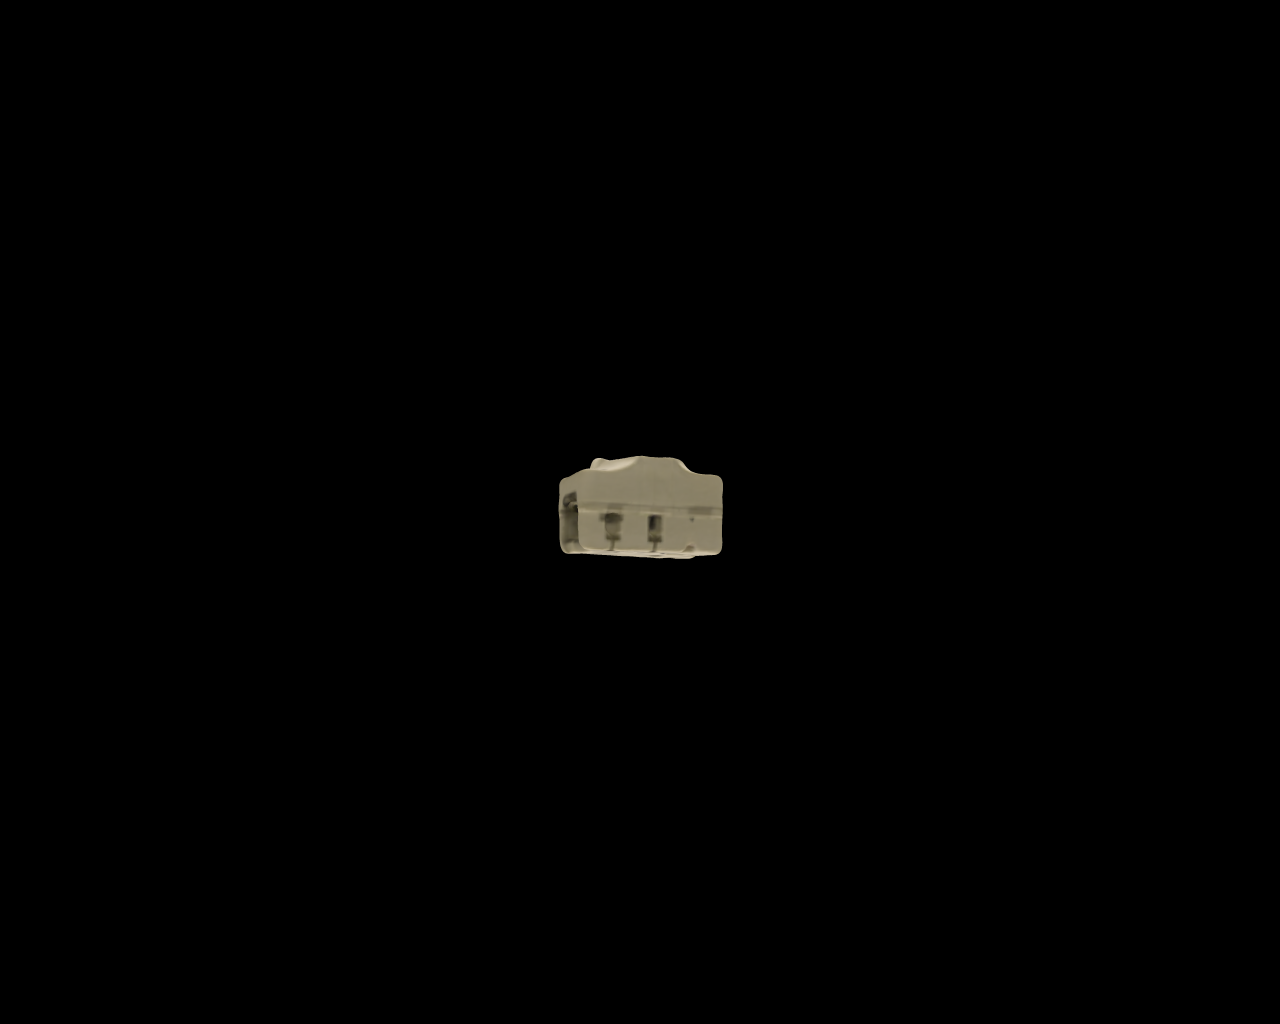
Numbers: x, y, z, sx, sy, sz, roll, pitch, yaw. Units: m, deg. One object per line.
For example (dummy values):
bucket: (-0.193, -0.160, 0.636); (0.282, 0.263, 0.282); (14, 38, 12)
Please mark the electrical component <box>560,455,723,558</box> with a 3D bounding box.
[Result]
electrical component: (0.001, -0.003, 0.650); (0.089, 0.055, 0.050); (3, -7, -22)
